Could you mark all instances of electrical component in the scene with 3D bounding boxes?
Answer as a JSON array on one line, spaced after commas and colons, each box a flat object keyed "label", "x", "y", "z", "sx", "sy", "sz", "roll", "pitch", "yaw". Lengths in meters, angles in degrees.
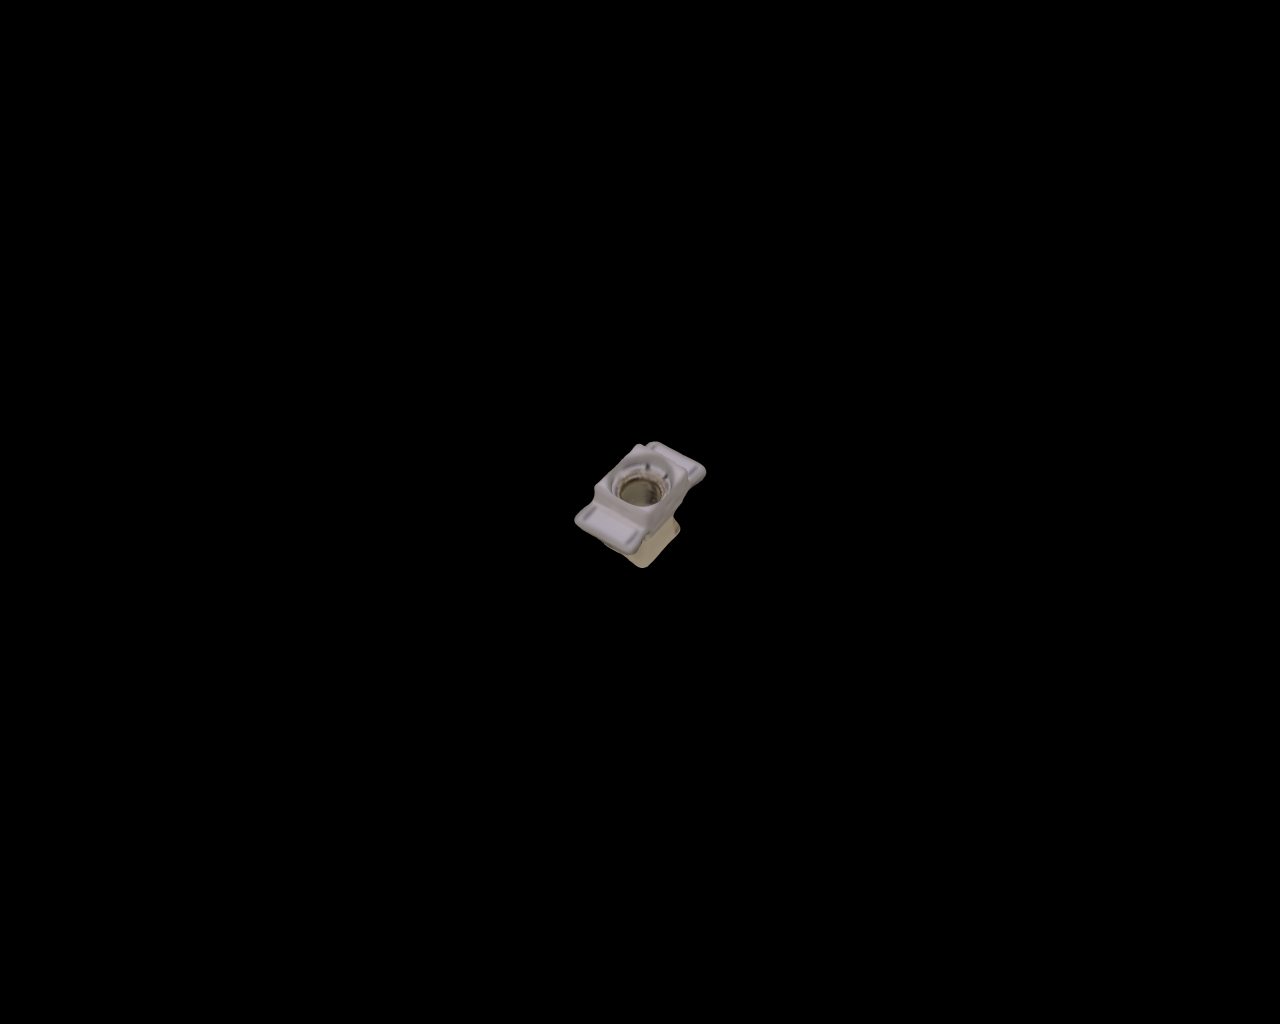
[{"label": "electrical component", "x": 0.001, "y": -0.003, "z": 0.650, "sx": 0.042, "sy": 0.081, "sz": 0.063, "roll": 32, "pitch": -32, "yaw": 22}]
